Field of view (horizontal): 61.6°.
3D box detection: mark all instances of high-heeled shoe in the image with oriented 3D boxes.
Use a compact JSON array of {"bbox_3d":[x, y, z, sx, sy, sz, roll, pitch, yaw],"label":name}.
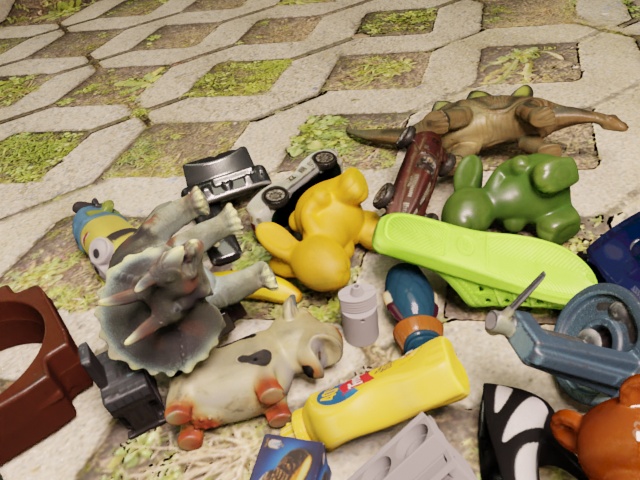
[{"bbox_3d":[0.129,0.218,0.453,0.249,0.086,0.145,-25,41,-27],"label":"high-heeled shoe"}]

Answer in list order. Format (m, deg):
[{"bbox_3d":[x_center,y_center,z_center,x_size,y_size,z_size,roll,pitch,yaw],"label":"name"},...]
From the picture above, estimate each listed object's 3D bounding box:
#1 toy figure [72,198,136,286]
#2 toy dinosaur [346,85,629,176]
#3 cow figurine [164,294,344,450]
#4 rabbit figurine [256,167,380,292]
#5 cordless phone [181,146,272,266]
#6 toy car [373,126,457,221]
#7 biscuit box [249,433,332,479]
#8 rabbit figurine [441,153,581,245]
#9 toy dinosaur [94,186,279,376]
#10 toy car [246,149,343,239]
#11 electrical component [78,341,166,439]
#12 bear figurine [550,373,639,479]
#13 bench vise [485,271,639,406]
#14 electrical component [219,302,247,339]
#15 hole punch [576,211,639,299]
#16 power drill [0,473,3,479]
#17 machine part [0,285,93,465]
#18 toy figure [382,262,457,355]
[{"bbox_3d":[-0.315,-0.005,0.803,0.089,0.082,0.180,-30,41,-21],"label":"toy figure"},{"bbox_3d":[0.240,-0.184,0.888,0.472,0.104,0.198,3,27,24],"label":"toy dinosaur"},{"bbox_3d":[-0.068,0.137,0.588,0.195,0.085,0.127,-16,41,-2],"label":"cow figurine"},{"bbox_3d":[-0.001,-0.002,0.710,0.162,0.121,0.173,-6,40,11],"label":"rabbit figurine"},{"bbox_3d":[-0.133,-0.049,0.838,0.147,0.088,0.184,-19,52,-13],"label":"cordless phone"},{"bbox_3d":[0.137,-0.086,0.748,0.089,0.053,0.202,36,47,-11],"label":"toy car"},{"bbox_3d":[-0.043,0.266,0.441,0.063,0.059,0.203,3,41,15],"label":"biscuit box"},{"bbox_3d":[0.241,-0.061,0.737,0.170,0.121,0.159,-18,35,-3],"label":"rabbit figurine"},{"bbox_3d":[-0.188,0.034,0.637,0.192,0.131,0.405,-30,21,-23],"label":"toy dinosaur"},{"bbox_3d":[-0.032,-0.073,0.834,0.056,0.073,0.202,23,49,32],"label":"toy car"},{"bbox_3d":[-0.209,0.146,0.571,0.048,0.119,0.075,-23,39,-16],"label":"electrical component"},{"bbox_3d":[0.254,0.203,0.371,0.196,0.120,0.132,45,43,3],"label":"bear figurine"},{"bbox_3d":[0.267,0.115,0.490,0.240,0.128,0.224,17,29,-14],"label":"bench vise"},{"bbox_3d":[-0.138,0.101,0.646,0.102,0.045,0.078,-32,0,-7],"label":"electrical component"},{"bbox_3d":[0.390,0.027,0.630,0.116,0.092,0.142,-17,44,-4],"label":"hole punch"},{"bbox_3d":[-0.365,0.308,0.438,0.207,0.085,0.232,-18,39,-5],"label":"power drill"},{"bbox_3d":[-0.384,0.159,0.616,0.201,0.087,0.201,-32,44,-24],"label":"machine part"},{"bbox_3d":[0.113,0.093,0.622,0.064,0.057,0.154,-19,42,12],"label":"toy figure"}]
